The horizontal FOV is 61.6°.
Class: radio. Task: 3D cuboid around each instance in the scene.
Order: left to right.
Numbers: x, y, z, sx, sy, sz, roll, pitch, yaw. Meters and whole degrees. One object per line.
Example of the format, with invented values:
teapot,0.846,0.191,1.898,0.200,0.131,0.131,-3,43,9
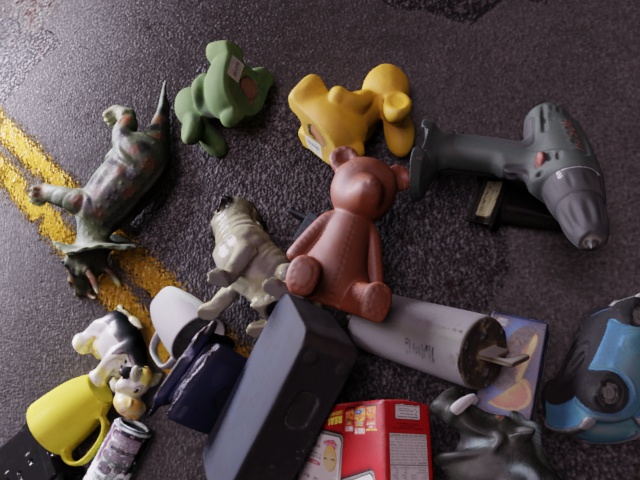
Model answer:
radio,-0.050,0.188,0.617,0.229,0.073,0.131,-64,21,3

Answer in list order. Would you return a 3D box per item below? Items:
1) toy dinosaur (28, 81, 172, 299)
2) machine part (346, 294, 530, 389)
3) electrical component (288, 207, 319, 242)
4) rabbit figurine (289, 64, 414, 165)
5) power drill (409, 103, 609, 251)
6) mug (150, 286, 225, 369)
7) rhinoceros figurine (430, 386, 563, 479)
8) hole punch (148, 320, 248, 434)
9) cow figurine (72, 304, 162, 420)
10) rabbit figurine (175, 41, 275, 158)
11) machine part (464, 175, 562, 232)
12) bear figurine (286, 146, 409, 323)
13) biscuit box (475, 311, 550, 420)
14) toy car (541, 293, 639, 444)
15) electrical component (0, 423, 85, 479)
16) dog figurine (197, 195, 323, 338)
toy dinosaur,-0.322,-0.096,0.891,0.192,0.131,0.405,28,78,18
machine part,0.113,0.106,0.596,0.243,0.079,0.079,9,71,54
electrical component,-0.001,-0.002,0.729,0.119,0.074,0.047,26,80,26
rabbit figurine,0.064,-0.188,0.758,0.173,0.121,0.163,-40,51,-18
power drill,0.210,-0.080,0.615,0.208,0.085,0.232,1,44,21
mug,-0.202,0.123,0.768,0.109,0.080,0.107,-55,48,4
rhinoceros figurine,0.175,0.217,0.491,0.190,0.073,0.112,39,89,30
hole punch,-0.135,0.187,0.691,0.092,0.115,0.142,36,86,23
cow figurine,-0.283,0.176,0.786,0.098,0.068,0.167,-43,60,-5
rabbit figurine,-0.174,-0.219,0.892,0.170,0.121,0.159,-7,72,41
machine part,0.252,-0.039,0.656,0.139,0.039,0.084,11,66,29
bear figurine,0.041,-0.016,0.615,0.120,0.132,0.195,24,85,-5
biscuit box,0.197,0.183,0.573,0.063,0.059,0.202,9,73,26
toy car,0.301,0.138,0.532,0.103,0.109,0.161,33,72,7
electrical component,-0.410,0.338,0.776,0.115,0.058,0.134,-44,58,5
dog figurine,-0.076,0.024,0.751,0.121,0.172,0.191,-51,21,38
